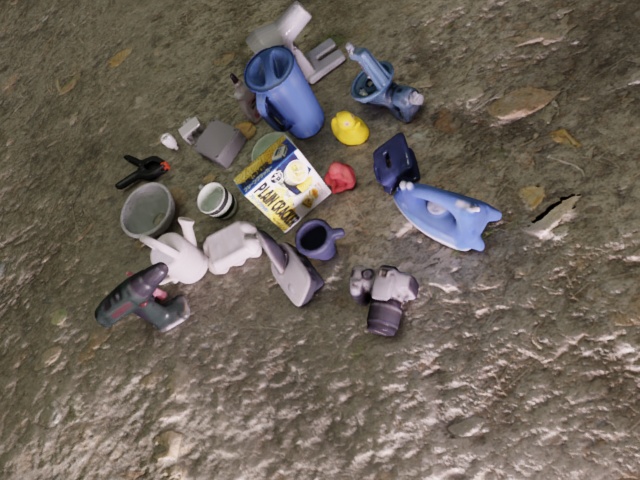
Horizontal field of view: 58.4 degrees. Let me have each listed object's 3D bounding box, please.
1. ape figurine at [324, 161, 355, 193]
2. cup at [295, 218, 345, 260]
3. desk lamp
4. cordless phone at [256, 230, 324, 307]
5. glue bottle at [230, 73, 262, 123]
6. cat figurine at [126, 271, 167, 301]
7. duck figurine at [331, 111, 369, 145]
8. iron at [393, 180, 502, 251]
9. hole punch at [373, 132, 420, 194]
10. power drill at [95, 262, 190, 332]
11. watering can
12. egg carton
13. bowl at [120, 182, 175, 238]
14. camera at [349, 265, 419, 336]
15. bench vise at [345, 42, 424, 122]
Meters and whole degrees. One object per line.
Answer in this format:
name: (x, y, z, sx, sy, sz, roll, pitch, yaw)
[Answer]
ape figurine: (0.046, -0.160, 1.390, 0.077, 0.092, 0.076, 29, 81, 31)
cup: (0.012, 0.005, 1.329, 0.117, 0.095, 0.091, -14, 63, 17)
desk lamp: (-0.068, -0.520, 1.530, 0.203, 0.214, 0.117, -35, 58, 6)
cordless phone: (-0.081, 0.059, 1.292, 0.094, 0.185, 0.147, -43, 58, 1)
glue bottle: (-0.199, -0.394, 1.553, 0.037, 0.174, 0.078, 27, 80, 31)
cat figurine: (-0.453, 0.125, 1.462, 0.067, 0.118, 0.127, -44, 58, 0)
duck figurine: (0.067, -0.294, 1.445, 0.104, 0.086, 0.077, 28, 81, 31)
iron: (0.249, -0.078, 1.236, 0.257, 0.142, 0.119, 25, 79, 30)
hole punch: (0.173, -0.181, 1.346, 0.101, 0.091, 0.108, -19, 61, 15)
power drill: (-0.410, 0.147, 1.380, 0.229, 0.209, 0.075, -31, 59, 8)
watering can: (-0.369, 0.025, 1.426, 0.100, 0.195, 0.173, 0, 68, 24)
egg carton: (-0.220, 0.018, 1.438, 0.150, 0.070, 0.107, -27, 59, 10)
bowl: (-0.461, -0.070, 1.579, 0.167, 0.075, 0.167, -9, 64, 20)
camera: (0.125, 0.128, 1.222, 0.142, 0.101, 0.137, 6, 70, 25)
bench vise: (0.153, -0.391, 1.373, 0.206, 0.220, 0.121, 10, 72, 27)
